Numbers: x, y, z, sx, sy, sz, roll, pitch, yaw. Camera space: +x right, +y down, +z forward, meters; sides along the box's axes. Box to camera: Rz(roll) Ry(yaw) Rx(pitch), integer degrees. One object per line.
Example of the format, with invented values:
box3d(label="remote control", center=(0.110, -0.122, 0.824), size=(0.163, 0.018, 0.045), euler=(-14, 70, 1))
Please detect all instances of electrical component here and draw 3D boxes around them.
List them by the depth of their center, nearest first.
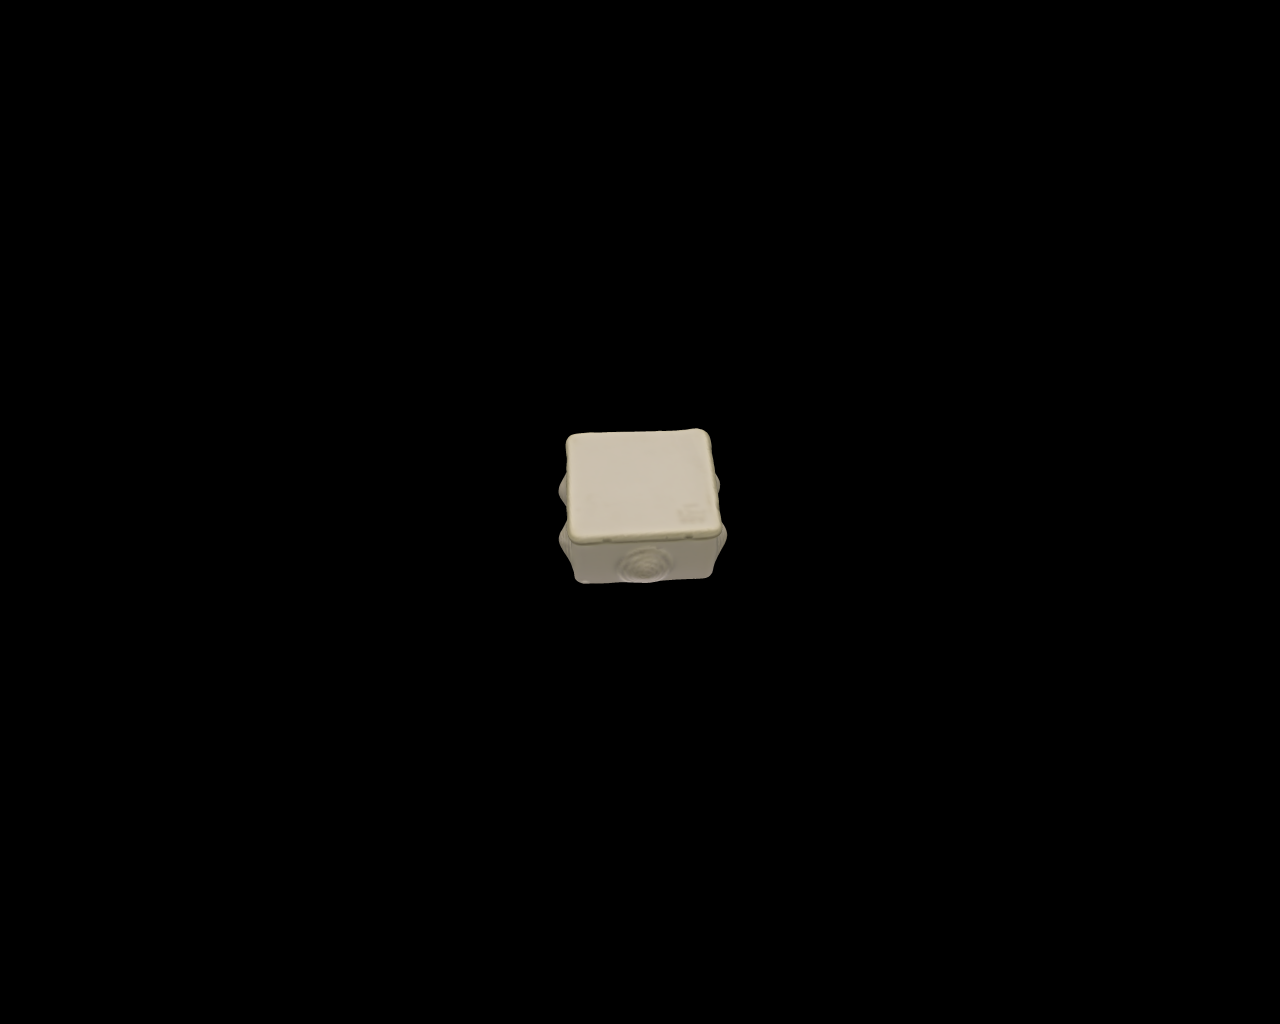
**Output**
box3d(label="electrical component", center=(0.001, -0.003, 0.650), size=(0.100, 0.100, 0.048), euler=(-2, -43, -2))
